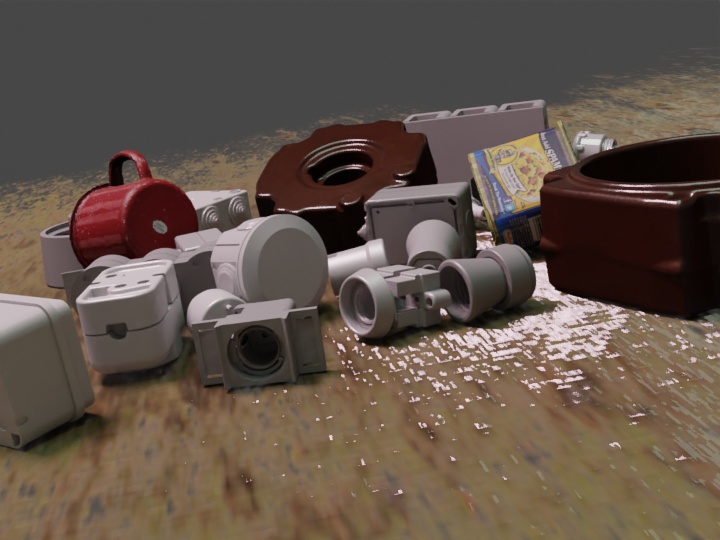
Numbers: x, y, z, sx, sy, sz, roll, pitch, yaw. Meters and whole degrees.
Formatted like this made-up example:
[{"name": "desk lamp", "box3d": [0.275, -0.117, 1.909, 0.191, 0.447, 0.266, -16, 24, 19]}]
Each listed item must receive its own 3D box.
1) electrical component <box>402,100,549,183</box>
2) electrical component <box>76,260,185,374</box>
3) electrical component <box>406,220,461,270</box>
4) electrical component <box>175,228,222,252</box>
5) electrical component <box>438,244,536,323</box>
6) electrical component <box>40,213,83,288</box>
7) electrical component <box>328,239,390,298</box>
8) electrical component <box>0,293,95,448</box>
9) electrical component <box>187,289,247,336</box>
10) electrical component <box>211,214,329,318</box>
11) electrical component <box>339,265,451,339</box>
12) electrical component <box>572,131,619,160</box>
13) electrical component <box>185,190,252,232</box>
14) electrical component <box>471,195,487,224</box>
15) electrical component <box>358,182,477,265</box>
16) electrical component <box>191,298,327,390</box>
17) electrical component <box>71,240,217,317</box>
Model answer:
[{"name": "electrical component", "box3d": [0.125, -0.124, 1.137, 0.150, 0.089, 0.061, -5, 15, 15]}, {"name": "electrical component", "box3d": [-0.158, 0.034, 0.753, 0.054, 0.059, 0.095, -8, 15, 3]}, {"name": "electrical component", "box3d": [0.056, -0.009, 0.835, 0.044, 0.044, 0.065, -6, 19, 10]}, {"name": "electrical component", "box3d": [-0.148, 0.000, 0.905, 0.077, 0.047, 0.066, -13, 14, -14]}, {"name": "electrical component", "box3d": [0.087, 0.008, 0.742, 0.055, 0.045, 0.045, -16, 16, -27]}, {"name": "electrical component", "box3d": [-0.257, -0.028, 1.044, 0.108, 0.060, 0.108, -8, 14, 2]}, {"name": "electrical component", "box3d": [0.000, 0.000, 0.837, 0.046, 0.040, 0.040, -13, 14, 3]}, {"name": "electrical component", "box3d": [-0.226, 0.058, 0.667, 0.113, 0.078, 0.057, 4, 22, 39]}, {"name": "electrical component", "box3d": [-0.104, 0.033, 0.766, 0.040, 0.040, 0.078, -15, 15, -23]}, {"name": "electrical component", "box3d": [-0.067, -0.001, 0.800, 0.080, 0.080, 0.051, -21, 14, -40]}, {"name": "electrical component", "box3d": [0.020, 0.020, 0.736, 0.055, 0.048, 0.066, -10, 13, -38]}, {"name": "electrical component", "box3d": [0.260, -0.124, 1.152, 0.062, 0.048, 0.048, 6, 19, 25]}, {"name": "electrical component", "box3d": [-0.168, -0.050, 1.104, 0.100, 0.048, 0.100, 2, 18, 35]}, {"name": "electrical component", "box3d": [0.096, -0.056, 1.003, 0.035, 0.035, 0.061, -18, 20, -33]}, {"name": "electrical component", "box3d": [0.047, -0.037, 0.904, 0.096, 0.061, 0.061, -4, 15, 18]}, {"name": "electrical component", "box3d": [-0.063, 0.046, 0.694, 0.081, 0.042, 0.064, -7, 11, 4]}, {"name": "electrical component", "box3d": [-0.157, 0.016, 0.838, 0.138, 0.052, 0.073, -8, 14, 3]}]
